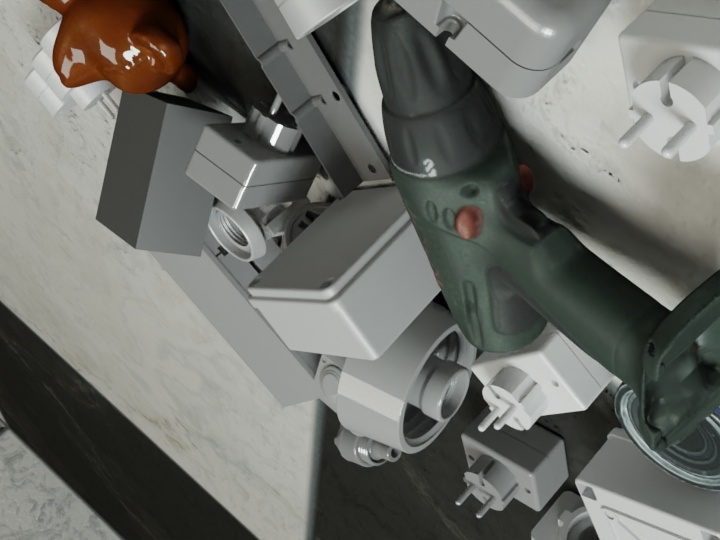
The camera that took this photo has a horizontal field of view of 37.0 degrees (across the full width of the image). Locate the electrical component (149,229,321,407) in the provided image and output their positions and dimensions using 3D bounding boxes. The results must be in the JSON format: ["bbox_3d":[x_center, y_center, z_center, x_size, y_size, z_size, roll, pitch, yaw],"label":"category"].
[{"bbox_3d":[-0.086,0.021,0.901,0.186,0.060,0.105,50,154,-7],"label":"electrical component"}]

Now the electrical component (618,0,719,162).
[{"bbox_3d":[0.132,-0.069,0.423,0.066,0.077,0.047,21,144,42],"label":"electrical component"}]

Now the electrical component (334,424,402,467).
[{"bbox_3d":[0.011,0.156,0.967,0.062,0.043,0.043,11,137,48],"label":"electrical component"}]

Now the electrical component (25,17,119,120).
[{"bbox_3d":[-0.221,-0.153,0.868,0.073,0.052,0.138,51,154,-8],"label":"electrical component"}]

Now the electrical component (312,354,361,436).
[{"bbox_3d":[0.007,0.083,0.829,0.051,0.080,0.080,36,153,33],"label":"electrical component"}]

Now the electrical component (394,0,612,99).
[{"bbox_3d":[0.060,-0.131,0.471,0.095,0.054,0.059,43,154,7],"label":"electrical component"}]

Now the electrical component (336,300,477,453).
[{"bbox_3d":[0.040,0.073,0.737,0.060,0.108,0.108,24,147,28],"label":"electrical component"}]

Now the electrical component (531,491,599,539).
[{"bbox_3d":[0.175,0.209,0.784,0.089,0.050,0.055,28,149,34],"label":"electrical component"}]

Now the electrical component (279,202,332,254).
[{"bbox_3d":[-0.031,-0.015,0.775,0.055,0.055,0.047,45,158,4],"label":"electrical component"}]

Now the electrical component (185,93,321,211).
[{"bbox_3d":[-0.060,-0.086,0.707,0.047,0.083,0.075,37,115,20],"label":"electrical component"}]

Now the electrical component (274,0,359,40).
[{"bbox_3d":[-0.023,-0.156,0.564,0.047,0.055,0.055,56,153,-10],"label":"electrical component"}]

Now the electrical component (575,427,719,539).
[{"bbox_3d":[0.203,0.162,0.667,0.109,0.056,0.108,14,139,49],"label":"electrical component"}]

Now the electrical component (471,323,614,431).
[{"bbox_3d":[0.103,0.074,0.672,0.047,0.076,0.083,51,154,-7],"label":"electrical component"}]

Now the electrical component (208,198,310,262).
[{"bbox_3d":[-0.079,-0.043,0.803,0.058,0.057,0.078,50,154,-6],"label":"electrical component"}]

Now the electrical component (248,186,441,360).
[{"bbox_3d":[0.000,0.000,0.686,0.109,0.108,0.056,0,131,57],"label":"electrical component"}]

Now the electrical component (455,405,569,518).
[{"bbox_3d":[0.101,0.147,0.777,0.066,0.077,0.047,26,147,37],"label":"electrical component"}]
